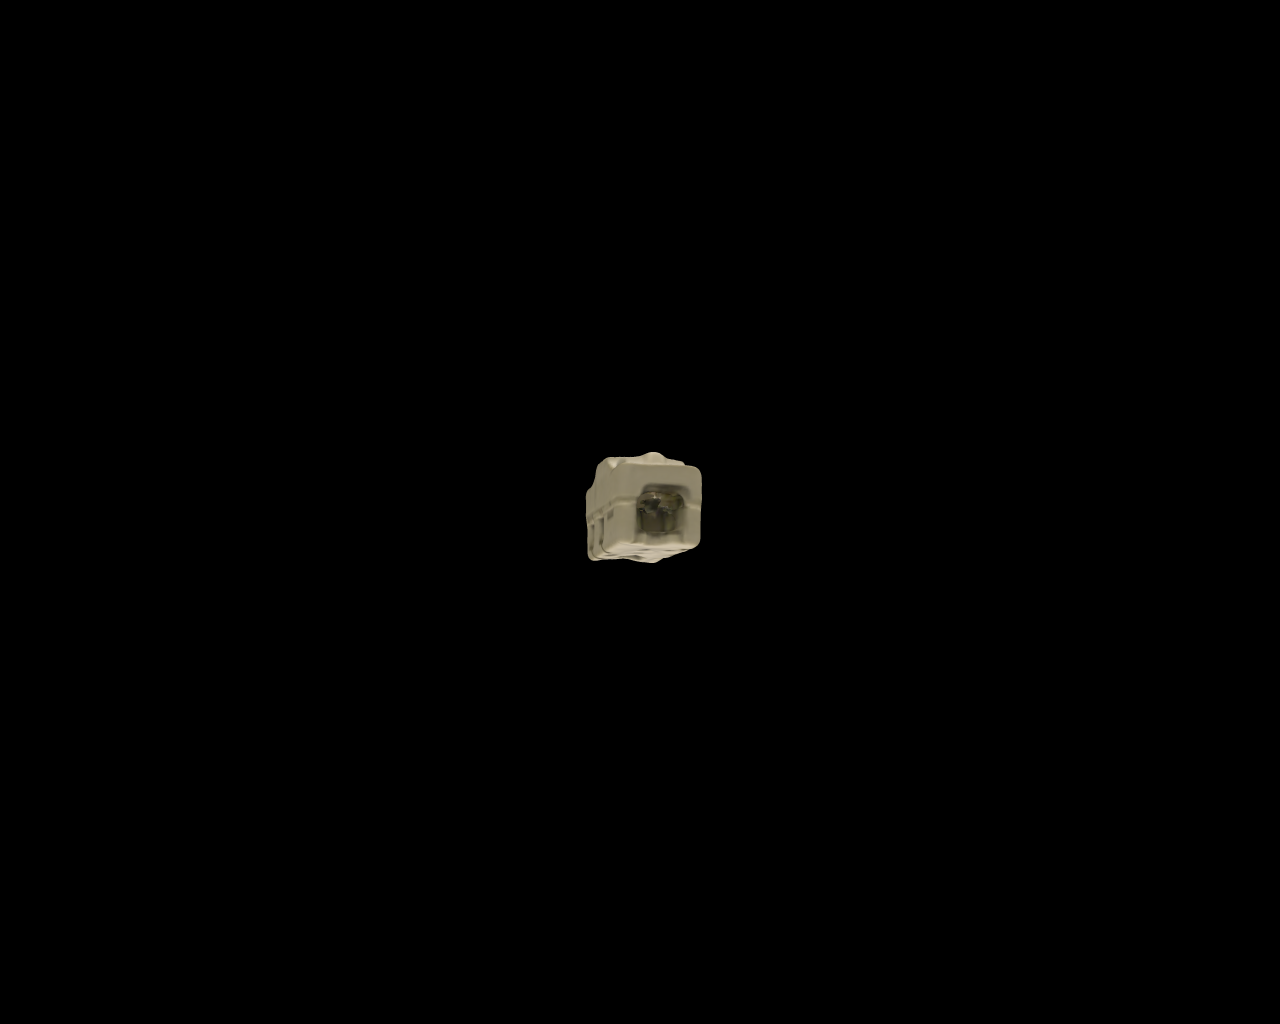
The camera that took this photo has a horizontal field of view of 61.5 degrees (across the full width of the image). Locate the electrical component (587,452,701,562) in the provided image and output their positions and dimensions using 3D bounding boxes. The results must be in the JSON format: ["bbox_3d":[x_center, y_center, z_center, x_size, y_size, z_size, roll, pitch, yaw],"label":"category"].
[{"bbox_3d":[0.001,-0.003,0.650,0.050,0.055,0.089,3,-10,-15],"label":"electrical component"}]
